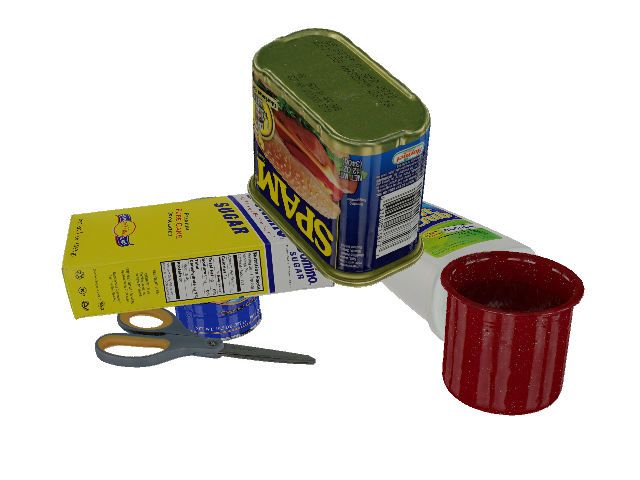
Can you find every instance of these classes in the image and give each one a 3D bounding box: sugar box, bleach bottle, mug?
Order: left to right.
[{"bbox_3d":[-0.084,0.005,0.735,0.176,0.048,0.093,-10,26,-4],"label":"sugar box"},{"bbox_3d":[0.074,0.003,0.917,0.102,0.068,0.251,-14,24,-23],"label":"bleach bottle"},{"bbox_3d":[0.123,0.058,0.724,0.093,0.081,0.117,-1,25,-4],"label":"mug"}]

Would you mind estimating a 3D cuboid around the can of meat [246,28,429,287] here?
[{"bbox_3d":[0.007,-0.042,0.517,0.057,0.084,0.102,-23,48,-25],"label":"can of meat"}]

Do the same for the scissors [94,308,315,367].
[{"bbox_3d":[-0.111,0.090,1.012,0.201,0.016,0.096,-1,32,-9],"label":"scissors"}]

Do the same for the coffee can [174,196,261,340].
[{"bbox_3d":[-0.126,0.033,1.247,0.103,0.140,0.103,-4,25,2],"label":"coffee can"}]
